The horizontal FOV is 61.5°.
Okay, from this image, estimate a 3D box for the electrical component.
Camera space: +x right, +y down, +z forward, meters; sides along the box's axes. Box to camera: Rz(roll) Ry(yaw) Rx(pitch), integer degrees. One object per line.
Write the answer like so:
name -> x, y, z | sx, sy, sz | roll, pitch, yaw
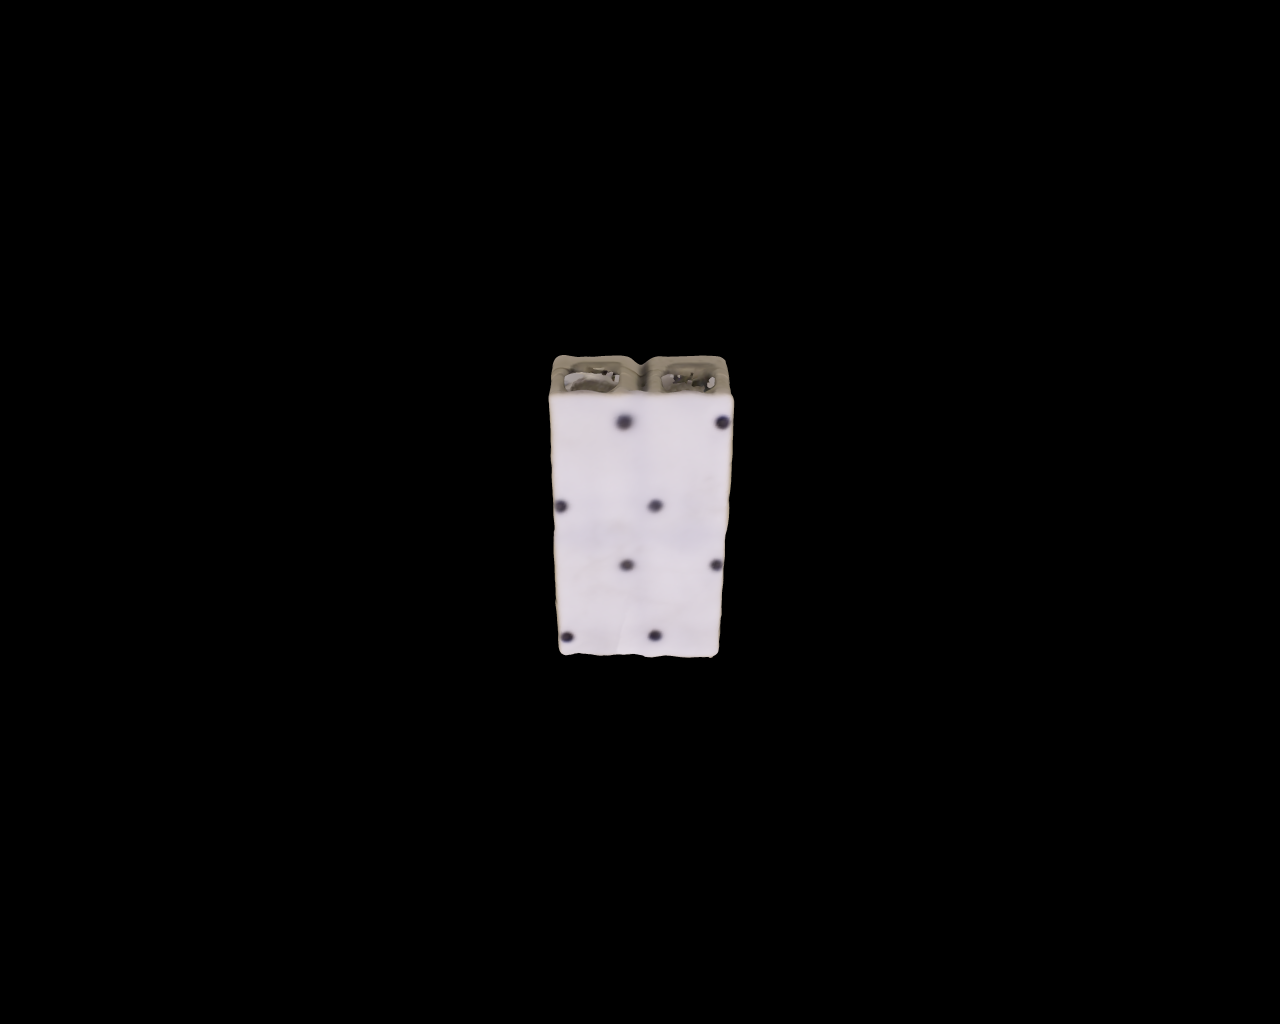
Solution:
electrical component -> 0.001, -0.003, 0.650 | 0.105, 0.186, 0.060 | 0, 32, 0
